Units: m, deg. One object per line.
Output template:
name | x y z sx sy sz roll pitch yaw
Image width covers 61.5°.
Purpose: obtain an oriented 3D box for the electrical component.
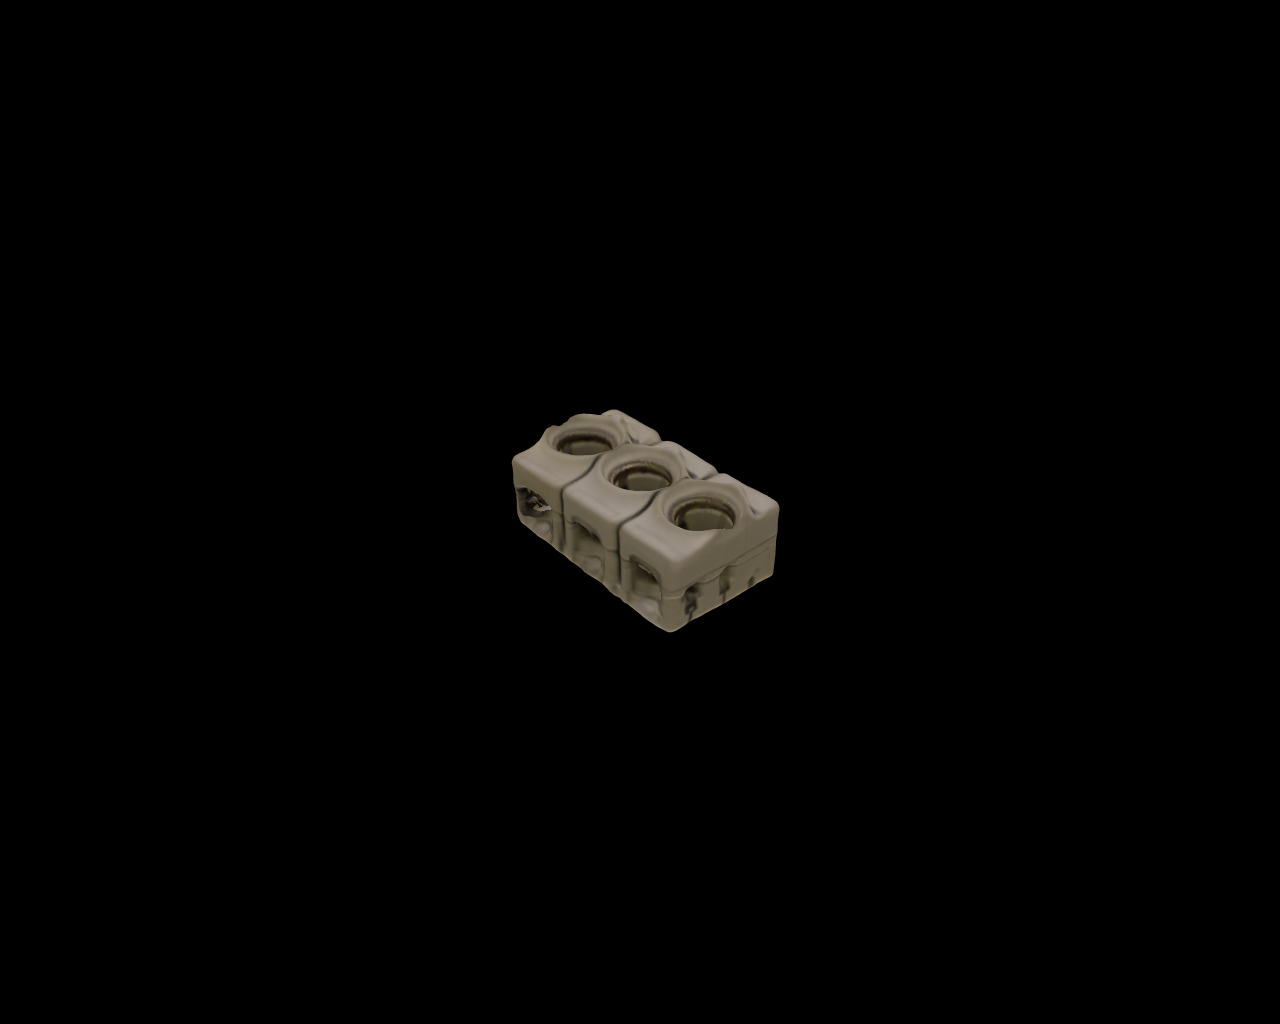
electrical component | 0.001 -0.003 0.650 0.090 0.061 0.150 -27 44 -33
